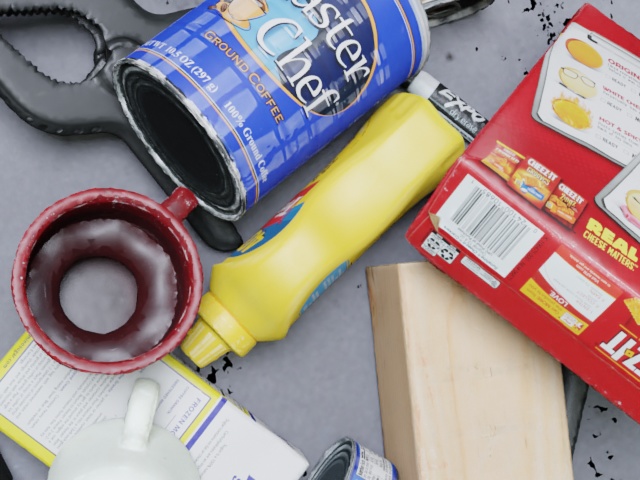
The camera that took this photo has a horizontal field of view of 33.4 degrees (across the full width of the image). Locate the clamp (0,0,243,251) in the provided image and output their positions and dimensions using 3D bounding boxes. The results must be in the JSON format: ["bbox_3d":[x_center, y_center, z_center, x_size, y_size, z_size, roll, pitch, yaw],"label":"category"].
[{"bbox_3d":[-0.107,-0.105,0.609,0.209,0.036,0.164,25,82,-24],"label":"clamp"}]

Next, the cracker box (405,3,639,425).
[{"bbox_3d":[0.162,-0.022,0.577,0.164,0.072,0.213,38,43,5],"label":"cracker box"}]

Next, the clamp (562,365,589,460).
[{"bbox_3d":[0.162,0.066,0.657,0.120,0.039,0.171,-27,86,-12],"label":"clamp"}]

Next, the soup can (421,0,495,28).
[{"bbox_3d":[0.059,-0.183,0.638,0.068,0.068,0.102,-14,89,-7],"label":"soup can"}]

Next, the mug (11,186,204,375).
[{"bbox_3d":[-0.107,0.018,0.563,0.093,0.082,0.117,39,71,-5],"label":"mug"}]

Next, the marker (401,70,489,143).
[{"bbox_3d":[0.083,-0.080,0.662,0.121,0.020,0.020,38,84,-4],"label":"marker"}]

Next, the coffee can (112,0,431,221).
[{"bbox_3d":[-0.025,-0.092,0.574,0.140,0.103,0.103,-41,93,-20],"label":"coffee can"}]

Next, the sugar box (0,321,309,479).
[{"bbox_3d":[-0.103,0.110,0.621,0.176,0.048,0.093,40,84,-8],"label":"sugar box"}]

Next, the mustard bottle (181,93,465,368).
[{"bbox_3d":[-0.004,0.000,0.610,0.191,0.096,0.058,-44,95,-6],"label":"mustard bottle"}]

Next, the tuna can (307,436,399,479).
[{"bbox_3d":[0.010,0.158,0.612,0.033,0.086,0.086,31,85,-7],"label":"tuna can"}]

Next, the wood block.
[{"bbox_3d":[0.088,0.113,0.620,0.090,0.091,0.206,-5,88,-8],"label":"wood block"}]
